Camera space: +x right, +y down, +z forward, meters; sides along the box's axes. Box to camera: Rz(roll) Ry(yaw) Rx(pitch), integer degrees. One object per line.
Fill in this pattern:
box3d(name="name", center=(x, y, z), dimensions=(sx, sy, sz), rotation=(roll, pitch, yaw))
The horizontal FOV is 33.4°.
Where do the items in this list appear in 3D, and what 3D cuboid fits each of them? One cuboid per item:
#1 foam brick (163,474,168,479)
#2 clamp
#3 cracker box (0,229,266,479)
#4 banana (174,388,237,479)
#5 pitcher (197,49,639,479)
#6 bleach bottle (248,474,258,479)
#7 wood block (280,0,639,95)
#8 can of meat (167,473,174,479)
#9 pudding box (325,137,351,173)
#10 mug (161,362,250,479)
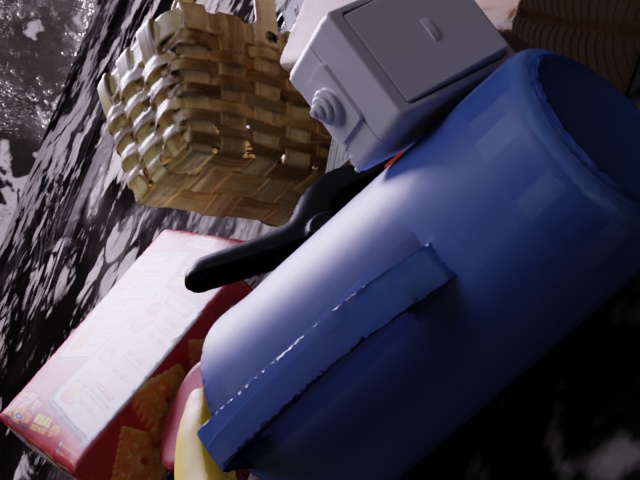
box3d(name="foam brick", center=(-0.172, 0.222, 0.907), dimensions=(0.051, 0.078, 0.053), rotation=(-60, 20, 17))
box3d(name="clamp", center=(-0.005, 0.001, 0.703), dimensions=(0.171, 0.120, 0.039), rotation=(-53, -21, -29))
box3d(name="cracker box", center=(-0.133, 0.095, 0.840), dimensions=(0.213, 0.072, 0.164), rotation=(-51, 29, -20))
box3d(name="banana", center=(-0.051, 0.149, 0.592), dimensions=(0.069, 0.037, 0.198), rotation=(-62, 25, 4))
box3d(name="pitcher", center=(0.050, 0.027, 0.519), dimensions=(0.243, 0.144, 0.149), rotation=(-46, 29, 34))
box3d(name="bleach bottle", center=(-0.025, 0.189, 0.625), dimensions=(0.103, 0.068, 0.250), rotation=(-35, 35, 51))
box3d(name="wood block", center=(0.079, -0.127, 0.620), dimensions=(0.206, 0.090, 0.090), rotation=(6, 72, 55))
box3d(name="can of meat", center=(-0.092, 0.213, 0.759), dimensions=(0.084, 0.057, 0.102), rotation=(-63, 21, 2))
box3d(name="pudding box", center=(0.049, -0.093, 0.778), dimensions=(0.114, 0.039, 0.090), rotation=(-40, 35, 51))
box3d(name="mug", center=(-0.057, 0.140, 0.718), dimensions=(0.093, 0.081, 0.117), rotation=(-43, 31, 45))
